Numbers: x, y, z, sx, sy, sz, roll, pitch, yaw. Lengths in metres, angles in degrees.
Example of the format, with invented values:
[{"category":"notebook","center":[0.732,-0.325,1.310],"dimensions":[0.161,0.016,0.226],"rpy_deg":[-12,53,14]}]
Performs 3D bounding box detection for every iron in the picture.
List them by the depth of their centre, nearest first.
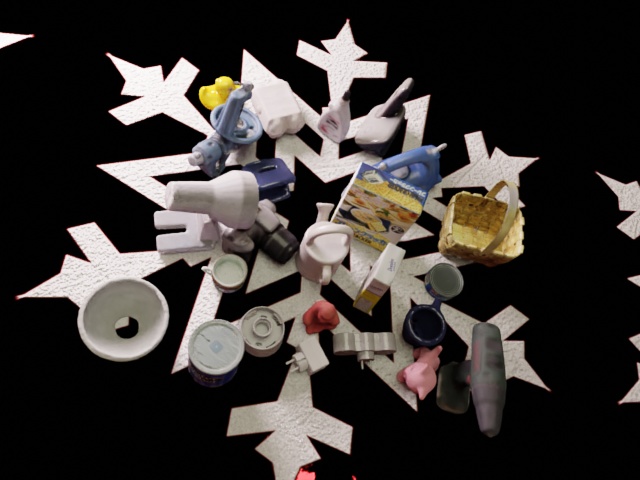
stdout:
[{"category":"iron","center":[0.181,-0.165,1.367],"dimensions":[0.259,0.141,0.118],"rpy_deg":[-19,72,-20]}]

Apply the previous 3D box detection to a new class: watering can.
[{"category":"watering can","center":[0.009,0.004,1.221],"dimensions":[0.101,0.194,0.173],"rpy_deg":[-18,72,-20]}]

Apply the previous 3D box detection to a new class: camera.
[{"category":"camera","center":[-0.120,-0.005,1.245],"dimensions":[0.137,0.100,0.143],"rpy_deg":[41,64,6]}]

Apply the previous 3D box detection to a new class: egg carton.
[{"category":"egg carton","center":[-0.107,-0.324,1.406],"dimensions":[0.107,0.069,0.150],"rpy_deg":[-20,73,-21]}]

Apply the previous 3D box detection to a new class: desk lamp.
[{"category":"desk lamp","center":[-0.237,-0.058,1.177],"dimensions":[0.203,0.213,0.118],"rpy_deg":[-6,68,-16]}]

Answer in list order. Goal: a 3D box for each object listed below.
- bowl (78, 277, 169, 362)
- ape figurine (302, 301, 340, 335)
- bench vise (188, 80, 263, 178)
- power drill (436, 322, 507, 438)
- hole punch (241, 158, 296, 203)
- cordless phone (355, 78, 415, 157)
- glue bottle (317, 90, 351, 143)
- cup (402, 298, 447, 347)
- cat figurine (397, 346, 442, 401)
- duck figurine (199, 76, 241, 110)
[{"category":"bowl","center":[-0.380,0.161,1.123],"dimensions":[0.167,0.074,0.167],"rpy_deg":[5,66,-11]},{"category":"ape figurine","center":[0.008,0.159,1.209],"dimensions":[0.078,0.092,0.076],"rpy_deg":[23,63,-2]},{"category":"bench vise","center":[-0.197,-0.240,1.263],"dimensions":[0.121,0.219,0.207],"rpy_deg":[25,63,-2]},{"category":"power drill","center":[0.311,0.291,1.160],"dimensions":[0.075,0.208,0.229],"rpy_deg":[15,64,-7]},{"category":"hole punch","center":[-0.122,-0.143,1.311],"dimensions":[0.109,0.091,0.101],"rpy_deg":[-18,72,-20]},{"category":"cordless phone","center":[0.165,-0.306,1.400],"dimensions":[0.094,0.185,0.148],"rpy_deg":[26,63,-1]},{"category":"glue bottle","center":[0.045,-0.306,1.378],"dimensions":[0.078,0.173,0.037],"rpy_deg":[33,63,3]},{"category":"cup","center":[0.222,0.184,1.249],"dimensions":[0.091,0.095,0.118],"rpy_deg":[33,63,2]},{"category":"cat figurine","center":[0.217,0.273,1.196],"dimensions":[0.067,0.117,0.128],"rpy_deg":[38,64,5]},{"category":"duck figurine","center":[-0.237,-0.359,1.381],"dimensions":[0.105,0.086,0.077],"rpy_deg":[7,65,-10]}]
